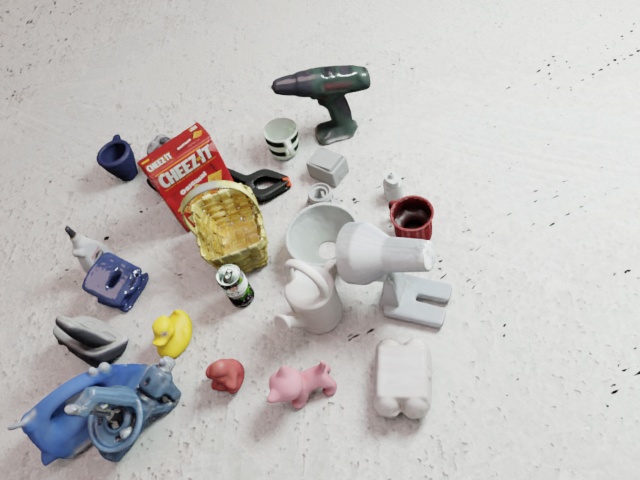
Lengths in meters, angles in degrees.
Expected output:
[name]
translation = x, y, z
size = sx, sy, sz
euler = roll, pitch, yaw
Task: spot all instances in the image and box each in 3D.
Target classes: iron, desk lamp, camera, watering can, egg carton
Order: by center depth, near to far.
[egg carton]
translation = 0.153, 0.254, 1.055
size = 0.107, 0.069, 0.150
euler = -3, 57, 11
[desk lamp]
translation = 0.144, 0.059, 1.097
size = 0.202, 0.214, 0.118
euler = 10, 60, 19
[iron]
translation = -0.464, 0.308, 1.115
size = 0.258, 0.142, 0.118
euler = -40, 58, -14
[watering can]
translation = -0.021, 0.107, 1.115
size = 0.100, 0.194, 0.173
euler = 6, 59, 17
[camera]
translation = -0.390, -0.193, 1.452
size = 0.142, 0.101, 0.137
euler = 23, 65, 25

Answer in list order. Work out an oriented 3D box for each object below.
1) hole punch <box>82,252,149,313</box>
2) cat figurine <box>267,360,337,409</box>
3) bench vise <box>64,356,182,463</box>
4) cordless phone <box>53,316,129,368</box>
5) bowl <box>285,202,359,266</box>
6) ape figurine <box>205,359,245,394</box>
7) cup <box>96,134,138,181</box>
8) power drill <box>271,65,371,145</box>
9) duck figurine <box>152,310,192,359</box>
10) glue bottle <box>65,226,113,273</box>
[hole punch]
translation = -0.457, 0.093, 1.285
size = 0.100, 0.091, 0.109
euler = 14, 62, 21
[cat figurine]
translation = -0.040, 0.261, 1.064
size = 0.128, 0.118, 0.067
euler = -25, 55, -4
[bench vise]
translation = -0.367, 0.291, 1.057
size = 0.121, 0.220, 0.207
euler = 12, 61, 20
[cordless phone]
translation = -0.497, 0.184, 1.177
size = 0.147, 0.185, 0.094
euler = 19, 63, 23
[bowl]
translation = 0.011, 0.004, 1.247
size = 0.167, 0.075, 0.167
euler = -6, 56, 9
[ape figurine]
translation = -0.188, 0.260, 1.114
size = 0.076, 0.092, 0.077
euler = -37, 57, -12
[cup]
translation = -0.518, -0.209, 1.495
size = 0.091, 0.095, 0.117
euler = -13, 55, 5
[power drill]
translation = 0.014, -0.332, 1.385
size = 0.229, 0.209, 0.075
euler = -17, 55, 2
[duck figurine]
translation = -0.316, 0.187, 1.195
size = 0.077, 0.086, 0.104
euler = 8, 59, 18
[glue bottle]
translation = -0.528, 0.022, 1.298
size = 0.037, 0.173, 0.078
euler = 3, 58, 15
